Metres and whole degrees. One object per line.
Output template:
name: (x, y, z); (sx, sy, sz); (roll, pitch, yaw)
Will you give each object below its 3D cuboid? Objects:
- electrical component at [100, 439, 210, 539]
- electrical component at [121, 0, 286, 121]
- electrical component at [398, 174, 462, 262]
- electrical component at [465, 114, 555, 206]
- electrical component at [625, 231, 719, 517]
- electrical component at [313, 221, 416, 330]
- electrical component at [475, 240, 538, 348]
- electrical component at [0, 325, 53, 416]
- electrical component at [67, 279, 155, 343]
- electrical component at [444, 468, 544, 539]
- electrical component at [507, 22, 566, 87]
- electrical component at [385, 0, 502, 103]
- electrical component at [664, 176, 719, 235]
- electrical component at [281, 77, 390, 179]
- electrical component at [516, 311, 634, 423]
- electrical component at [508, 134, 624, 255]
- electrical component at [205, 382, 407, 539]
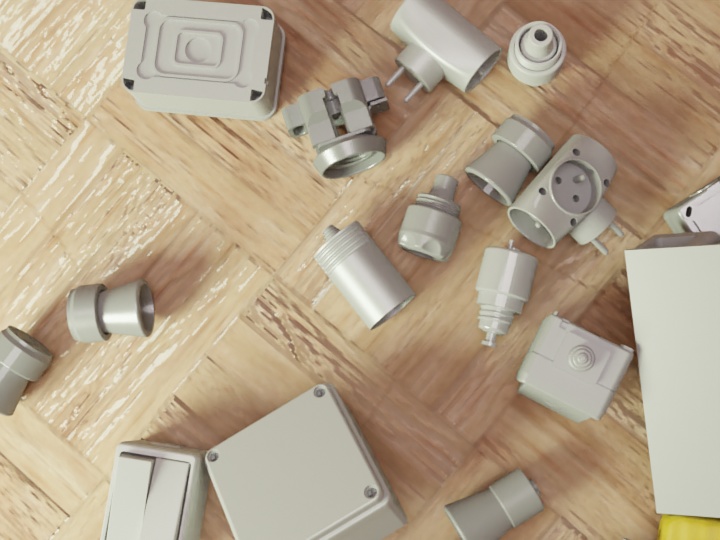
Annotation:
electrical component: (-0.150, 0.175, 0.784); (0.062, 0.061, 0.096); (8, 83, 6)
electrical component: (-0.118, -0.160, 0.828); (0.113, 0.057, 0.078); (6, 83, 6)
electrical component: (0.056, -0.040, 0.804); (0.043, 0.043, 0.062); (18, 83, 7)
electrical component: (0.112, -0.082, 0.803); (0.045, 0.045, 0.055); (39, 87, 9)
electrical component: (0.250, 0.068, 0.724); (0.105, 0.060, 0.186); (-3, 101, 33)
electrical component: (0.000, 0.000, 0.803); (0.043, 0.043, 0.081); (-38, 81, -1)
electrical component: (0.105, 0.018, 0.793); (0.040, 0.040, 0.078); (14, 84, 7)
electrical component: (-0.267, 0.076, 0.816); (0.045, 0.045, 0.055); (36, 86, 9)
electrical component: (-0.188, 0.031, 0.815); (0.055, 0.045, 0.045); (-6, 82, 5)
electrical component: (0.099, 0.172, 0.773); (0.065, 0.044, 0.044); (-31, 81, -4)
electrical component: (0.133, -0.165, 0.804); (0.043, 0.062, 0.043); (-1, 82, 5)
electrical component: (0.054, -0.163, 0.820); (0.077, 0.043, 0.079); (42, 88, 9)
electrical component: (0.273, -0.019, 0.776); (0.062, 0.061, 0.096); (-33, 87, 2)
electrical component: (-0.013, -0.105, 0.812); (0.078, 0.058, 0.057); (-19, 78, 3)
electrical component: (0.147, 0.071, 0.754); (0.062, 0.096, 0.061); (27, 88, 8)
electrical component: (0.162, -0.046, 0.792); (0.079, 0.044, 0.077); (44, 76, -9)
electrical component: (-0.039, 0.154, 0.760); (0.109, 0.056, 0.108); (-31, 52, 0)
